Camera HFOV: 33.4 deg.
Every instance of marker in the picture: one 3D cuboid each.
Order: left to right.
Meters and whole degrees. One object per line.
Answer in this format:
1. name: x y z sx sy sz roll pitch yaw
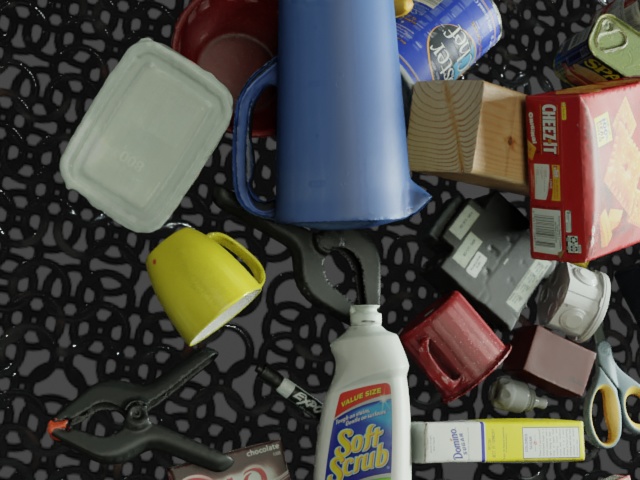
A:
1. marker: -0.015 0.161 1.065 0.121 0.020 0.020 37 72 -9

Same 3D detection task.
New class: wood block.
1. wood block: 0.191 -0.099 1.092 0.205 0.090 0.091 8 89 -44

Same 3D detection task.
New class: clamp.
1. clamp: -0.165 0.157 0.999 0.171 0.039 0.120 3 58 -9
2. clamp: -0.007 0.001 1.086 0.164 0.036 0.210 -21 88 -20

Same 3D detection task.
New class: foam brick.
1. foam brick: 0.244 0.130 1.141 0.078 0.051 0.053 26 76 -13

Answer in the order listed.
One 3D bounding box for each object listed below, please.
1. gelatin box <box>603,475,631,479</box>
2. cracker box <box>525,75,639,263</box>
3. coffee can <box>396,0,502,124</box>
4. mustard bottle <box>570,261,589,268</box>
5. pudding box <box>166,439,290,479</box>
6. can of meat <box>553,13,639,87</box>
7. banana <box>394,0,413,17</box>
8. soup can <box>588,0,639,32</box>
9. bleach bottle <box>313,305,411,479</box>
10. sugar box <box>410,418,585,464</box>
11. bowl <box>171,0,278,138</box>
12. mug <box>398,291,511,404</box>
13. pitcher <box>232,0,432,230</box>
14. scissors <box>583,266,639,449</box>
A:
1. gelatin box: 0.301 0.299 1.143 0.089 0.030 0.073 -14 86 -20
2. cracker box: 0.298 -0.078 1.082 0.213 0.072 0.164 -15 106 -42
3. coffee can: 0.108 -0.204 1.123 0.140 0.103 0.103 -44 96 -20
4. mustard bottle: 0.309 -0.059 1.190 0.096 0.058 0.191 25 74 -27
5. pudding box: -0.082 0.247 1.018 0.113 0.039 0.090 -12 84 -20
6. can of meat: 0.326 -0.199 1.206 0.102 0.084 0.057 30 73 -12
7. banana: 0.033 -0.285 1.112 0.037 0.070 0.198 -21 61 -21
8. soup can: 0.362 -0.252 1.218 0.068 0.102 0.068 3 79 -18
9. bleach bottle: 0.037 0.189 1.030 0.103 0.068 0.251 -2 84 12
10. sugar box: 0.167 0.203 1.080 0.176 0.093 0.048 5 79 -18
11. bowl: -0.076 -0.176 1.082 0.162 0.055 0.162 3 80 -18
12. mug: 0.129 0.110 1.078 0.081 0.093 0.117 50 31 0
13. pitcher: 0.008 -0.130 1.010 0.149 0.145 0.243 -2 90 -33
14. scissors: 0.331 0.132 1.189 0.096 0.016 0.202 9 79 -19
